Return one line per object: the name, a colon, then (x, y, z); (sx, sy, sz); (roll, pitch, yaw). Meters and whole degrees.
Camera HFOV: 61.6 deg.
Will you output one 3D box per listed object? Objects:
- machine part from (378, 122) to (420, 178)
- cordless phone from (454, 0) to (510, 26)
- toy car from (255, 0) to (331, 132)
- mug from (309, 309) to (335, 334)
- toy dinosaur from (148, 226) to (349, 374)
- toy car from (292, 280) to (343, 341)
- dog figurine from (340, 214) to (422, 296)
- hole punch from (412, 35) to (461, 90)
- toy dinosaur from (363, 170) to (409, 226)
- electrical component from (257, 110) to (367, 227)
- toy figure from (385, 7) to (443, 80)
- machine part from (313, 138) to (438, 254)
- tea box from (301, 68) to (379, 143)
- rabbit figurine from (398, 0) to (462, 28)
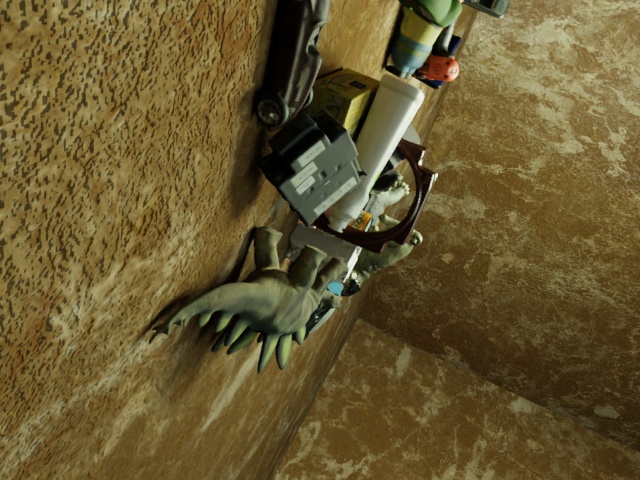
machine part: (0.127, -0.178, 1.125); (0.179, 0.056, 0.179); (-35, -166, 10)
cordless phone: (0.328, -0.524, 1.237); (0.088, 0.184, 0.146); (65, 49, -82)
toy car: (-0.021, -0.209, 0.578); (0.089, 0.053, 0.202); (-56, 165, -55)
mug: (-0.014, 0.145, 1.221); (0.107, 0.080, 0.109); (-38, -134, 37)
toy dinosaur: (-0.068, 0.090, 0.783); (0.471, 0.105, 0.198); (24, 86, -63)
toy car: (-0.038, 0.117, 1.042); (0.161, 0.103, 0.109); (-48, 155, 5)
dog figurine: (0.122, 0.049, 1.197); (0.121, 0.173, 0.190); (34, 71, -42)
hole punch: (0.266, -0.442, 1.286); (0.142, 0.116, 0.092); (-59, 174, -26)
toy dinosaur: (0.100, -0.057, 1.345); (0.192, 0.131, 0.404); (-18, 137, -59)
electrical component: (-0.010, -0.097, 0.689); (0.115, 0.058, 0.134); (-41, 145, -5)
toy figure: (0.202, -0.416, 1.095); (0.082, 0.089, 0.180); (-34, 150, -57)
machine part: (0.087, -0.092, 0.944); (0.087, 0.201, 0.201); (-33, 146, -73)
tea box: (0.029, -0.191, 0.804); (0.169, 0.068, 0.098); (-46, 159, -59)
rabbit figurine: (0.198, -0.477, 0.899); (0.170, 0.121, 0.159); (-54, 150, 13)
